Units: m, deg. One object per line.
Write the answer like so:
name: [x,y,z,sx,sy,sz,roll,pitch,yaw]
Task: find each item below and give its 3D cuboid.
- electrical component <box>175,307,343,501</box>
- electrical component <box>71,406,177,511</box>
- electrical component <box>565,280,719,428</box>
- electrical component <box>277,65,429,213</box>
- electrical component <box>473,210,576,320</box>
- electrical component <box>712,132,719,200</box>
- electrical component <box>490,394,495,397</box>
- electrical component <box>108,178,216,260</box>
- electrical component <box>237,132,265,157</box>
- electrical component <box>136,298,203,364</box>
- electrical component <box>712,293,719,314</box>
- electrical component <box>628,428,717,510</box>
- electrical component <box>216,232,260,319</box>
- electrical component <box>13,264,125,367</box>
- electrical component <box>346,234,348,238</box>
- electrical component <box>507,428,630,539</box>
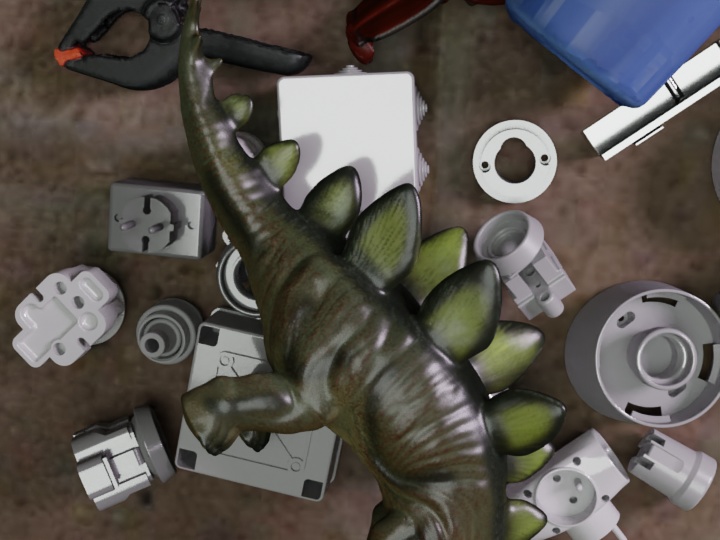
electrical component: [-0.063,0.092,0.745,0.109,0.056,0.108,13,101,5]
electrical component: [-0.165,0.130,0.759,0.057,0.078,0.058,-22,96,-8]
electrical component: [0.192,0.057,0.715,0.099,0.064,0.099,0,92,-4]
electrical component: [-0.005,-0.084,0.710,0.100,0.048,0.099,-1,100,8]
electrical component: [0.105,-0.006,0.700,0.048,0.066,0.055,-35,127,12]
electrical component: [0.281,-0.065,0.671,0.108,0.060,0.108,1,100,7]
electrical component: [0.063,0.094,0.726,0.096,0.061,0.061,-42,93,12]
electrical component: [-0.138,-0.033,0.722,0.066,0.076,0.047,6,101,6]
electrical component: [-0.086,-0.072,0.724,0.040,0.046,0.040,1,100,7]
electrical component: [-0.134,0.045,0.742,0.043,0.062,0.043,1,100,7]
electrical component: [0.281,0.033,0.691,0.089,0.055,0.050,34,102,0]
electrical component: [0.210,0.134,0.727,0.046,0.040,0.040,31,102,6]
electrical component: [-0.064,0.001,0.728,0.058,0.057,0.078,-37,94,12]
electrical component: [-0.198,0.029,0.750,0.078,0.057,0.058,-42,93,12]
electrical component: [0.000,0.000,0.720,0.058,0.057,0.078,31,102,1]
electrical component: [0.151,0.161,0.736,0.077,0.044,0.079,-37,95,12]
